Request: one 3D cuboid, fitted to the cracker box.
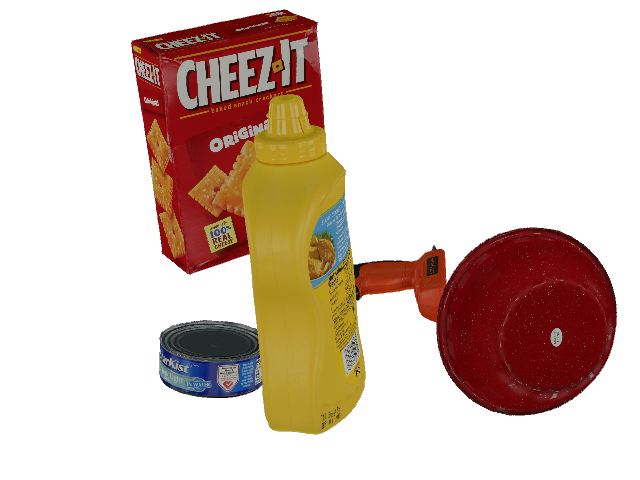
[{"bbox_3d":[-0.078,-0.094,1.007,0.164,0.214,0.072,-18,29,-27],"label":"cracker box"}]

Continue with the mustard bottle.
[{"bbox_3d":[-0.011,0.010,0.627,0.058,0.192,0.096,2,22,19],"label":"mustard bottle"}]

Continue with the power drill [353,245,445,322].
[{"bbox_3d":[0.051,0.060,1.228,0.188,0.057,0.184,0,28,8],"label":"power drill"}]

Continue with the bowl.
[{"bbox_3d":[0.179,0.072,0.870,0.162,0.162,0.055,0,8,-12],"label":"bowl"}]

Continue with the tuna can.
[{"bbox_3d":[-0.084,0.093,0.840,0.086,0.034,0.086,4,15,-1],"label":"tuna can"}]
